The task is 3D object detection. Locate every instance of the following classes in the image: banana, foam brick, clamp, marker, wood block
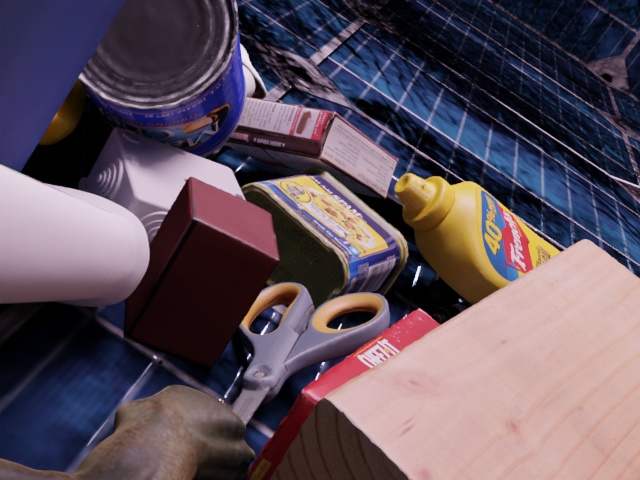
[{"bbox_3d":[-0.171,-0.105,0.683,0.037,0.070,0.198,-4,37,-3],"label":"banana"},{"bbox_3d":[-0.063,0.017,0.562,0.051,0.078,0.053,24,24,-20],"label":"foam brick"},{"bbox_3d":[0.108,0.016,0.857,0.171,0.039,0.120,13,43,-40],"label":"clamp"},{"bbox_3d":[0.114,0.055,0.809,0.020,0.020,0.120,44,24,22],"label":"marker"},{"bbox_3d":[0.073,0.083,0.415,0.090,0.091,0.205,43,35,19],"label":"wood block"}]

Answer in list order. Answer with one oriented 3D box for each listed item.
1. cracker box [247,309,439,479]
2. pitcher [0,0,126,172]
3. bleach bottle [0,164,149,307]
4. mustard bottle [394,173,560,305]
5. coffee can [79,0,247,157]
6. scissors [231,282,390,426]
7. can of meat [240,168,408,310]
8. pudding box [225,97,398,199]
[{"bbox_3d":[0.088,0.141,0.524,0.214,0.072,0.164,39,22,13],"label":"cracker box"},{"bbox_3d":[-0.157,-0.119,0.487,0.149,0.243,0.145,4,37,-51],"label":"pitcher"},{"bbox_3d":[-0.145,-0.005,0.457,0.103,0.068,0.250,14,-2,13],"label":"bleach bottle"},{"bbox_3d":[0.126,0.011,0.791,0.191,0.058,0.096,37,39,-26],"label":"mustard bottle"},{"bbox_3d":[-0.099,-0.112,0.671,0.103,0.103,0.140,35,-8,3],"label":"coffee can"},{"bbox_3d":[-0.010,0.069,0.552,0.096,0.016,0.201,-6,23,5],"label":"scissors"},{"bbox_3d":[-0.005,0.001,0.705,0.102,0.057,0.083,41,25,18],"label":"can of meat"},{"bbox_3d":[-0.006,-0.068,0.792,0.090,0.039,0.113,13,-5,30],"label":"pudding box"}]
